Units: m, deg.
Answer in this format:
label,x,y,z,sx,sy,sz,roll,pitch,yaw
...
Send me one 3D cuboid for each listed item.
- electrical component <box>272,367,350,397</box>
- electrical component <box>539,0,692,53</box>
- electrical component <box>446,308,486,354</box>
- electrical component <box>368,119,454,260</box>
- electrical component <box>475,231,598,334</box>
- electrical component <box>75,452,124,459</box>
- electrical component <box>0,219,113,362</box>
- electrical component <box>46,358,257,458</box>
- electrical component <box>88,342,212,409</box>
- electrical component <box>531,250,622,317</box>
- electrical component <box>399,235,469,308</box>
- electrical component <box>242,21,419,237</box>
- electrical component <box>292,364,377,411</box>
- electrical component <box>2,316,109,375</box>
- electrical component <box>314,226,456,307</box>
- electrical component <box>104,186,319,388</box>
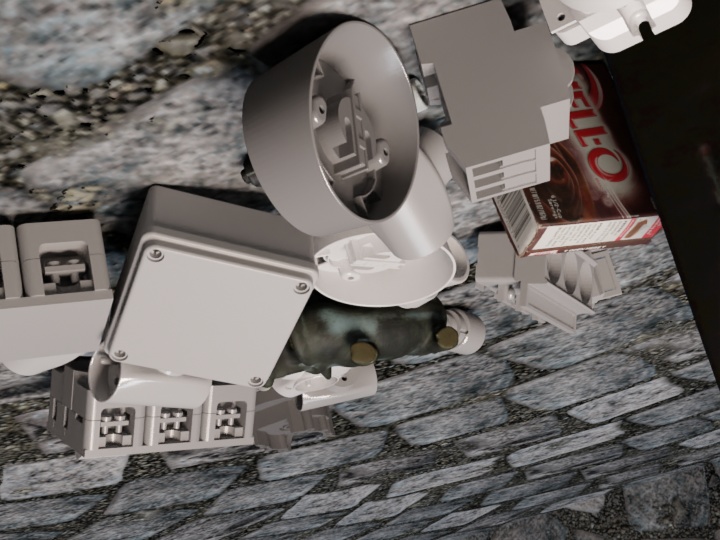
label,x,y,z,sx,sy,sz,roll,pitch,yaw
electrical component,-0.057,0.081,0.962,0.079,0.044,0.077,9,149,-45
electrical component,0.119,-0.140,0.500,0.078,0.058,0.057,-23,160,23
electrical component,0.084,0.055,0.994,0.040,0.040,0.078,-26,156,28
electrical component,0.034,-0.060,0.650,0.079,0.043,0.077,-45,127,-16
electrical component,0.141,0.002,0.861,0.063,0.078,0.121,0,167,29
electrical component,-0.222,0.136,0.986,0.056,0.050,0.089,2,154,-35
electrical component,-0.234,0.014,0.653,0.150,0.061,0.089,-5,157,-22
electrical component,-0.173,0.109,0.900,0.150,0.061,0.089,2,-173,-36
electrical component,-0.139,0.063,0.760,0.077,0.043,0.079,11,128,-44
electrical component,0.187,0.016,0.961,0.081,0.042,0.063,-14,163,1
electrical component,0.050,0.000,0.828,0.045,0.045,0.055,7,151,-44
electrical component,-0.012,-0.068,0.548,0.064,0.099,0.099,-19,159,29
electrical component,-0.022,0.101,1.032,0.077,0.044,0.079,-10,159,-19
electrical component,-0.206,0.043,0.770,0.079,0.043,0.077,9,149,-46
electrical component,0.010,-0.016,0.732,0.099,0.064,0.099,-13,159,-5
electrical component,-0.095,0.013,0.676,0.109,0.056,0.108,13,131,-18
